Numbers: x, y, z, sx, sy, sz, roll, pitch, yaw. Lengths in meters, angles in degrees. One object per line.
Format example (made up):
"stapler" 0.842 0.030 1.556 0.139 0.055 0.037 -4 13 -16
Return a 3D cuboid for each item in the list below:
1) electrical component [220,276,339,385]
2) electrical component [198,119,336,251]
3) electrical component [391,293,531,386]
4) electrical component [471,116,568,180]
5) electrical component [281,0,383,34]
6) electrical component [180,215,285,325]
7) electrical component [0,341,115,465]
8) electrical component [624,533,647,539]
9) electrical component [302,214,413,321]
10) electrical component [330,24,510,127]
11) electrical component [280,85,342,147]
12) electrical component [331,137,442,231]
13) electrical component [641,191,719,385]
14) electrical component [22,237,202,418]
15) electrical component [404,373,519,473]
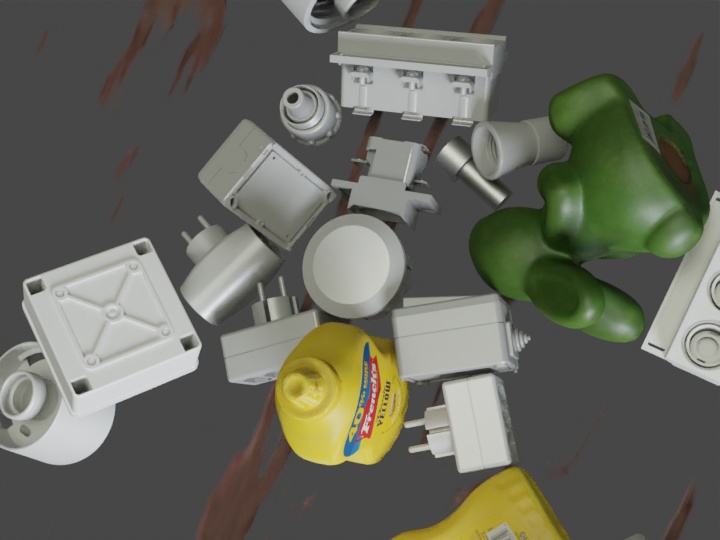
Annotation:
"electrical component" -0.063 0.043 0.842 0.083 0.047 0.075 -16 76 17
"electrical component" -0.071 -0.065 0.849 0.061 0.096 0.061 -50 43 3
"electrical component" 0.077 0.048 0.796 0.096 0.062 0.061 -10 78 14
"electrical component" 0.122 -0.095 0.808 0.065 0.044 0.044 -13 75 -21
"electrical component" -0.012 -0.233 0.849 0.108 0.108 0.060 -35 79 8
"electrical component" -0.114 -0.010 0.870 0.077 0.043 0.079 -44 72 5
"electrical component" -0.262 0.109 0.894 0.099 0.064 0.099 -9 70 26
"electrical component" 0.167 0.248 0.712 0.109 0.056 0.108 -28 110 7
"electrical component" 0.000 0.000 0.832 0.080 0.051 0.080 -3 80 16
"electrical component" 0.047 -0.152 0.834 0.121 0.078 0.063 9 112 17
"electrical component" -0.044 -0.128 0.860 0.048 0.062 0.048 -3 80 15
"electrical component" 0.024 -0.069 0.842 0.081 0.042 0.063 11 82 17
"electrical component" 0.259 0.018 0.748 0.079 0.063 0.121 25 88 18
"electrical component" -0.197 0.045 0.853 0.109 0.056 0.108 -22 72 -24
"electrical component" 0.071 0.117 0.793 0.077 0.047 0.065 -13 77 13
